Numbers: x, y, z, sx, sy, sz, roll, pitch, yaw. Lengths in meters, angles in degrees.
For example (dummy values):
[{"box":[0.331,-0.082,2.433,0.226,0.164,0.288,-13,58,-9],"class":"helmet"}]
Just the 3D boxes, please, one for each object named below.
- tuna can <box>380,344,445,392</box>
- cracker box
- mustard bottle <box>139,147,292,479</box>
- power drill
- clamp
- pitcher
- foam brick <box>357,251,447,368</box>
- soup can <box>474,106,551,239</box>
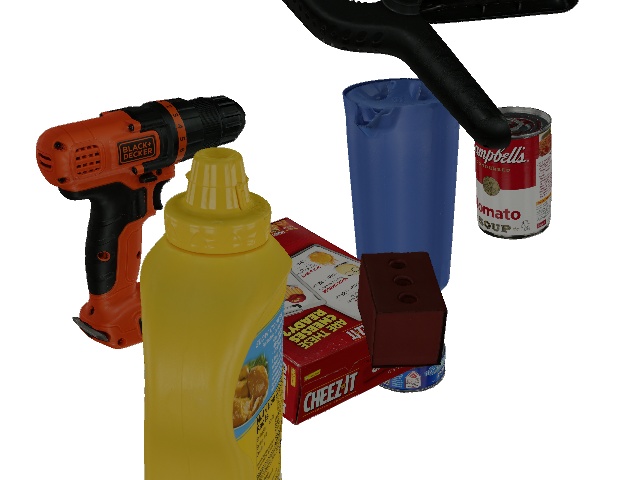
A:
[{"box":[0.092,0.125,1.147,0.086,0.034,0.086,-1,29,0],"class":"tuna can"},{"box":[-0.028,0.067,0.985,0.163,0.072,0.214,-20,36,-36],"class":"cracker box"},{"box":[-0.042,0.055,0.436,0.058,0.192,0.096,8,24,11],"class":"mustard bottle"},{"box":[-0.135,-0.019,0.861,0.184,0.188,0.057,-18,26,-37],"class":"power drill"},{"box":[0.057,-0.143,0.705,0.210,0.164,0.036,17,-38,7],"class":"clamp"},{"box":[0.102,-0.063,1.234,0.149,0.243,0.145,-6,22,-9],"class":"pitcher"},{"box":[0.059,0.050,0.781,0.053,0.051,0.078,-2,33,-6],"class":"foam brick"},{"box":[0.172,-0.061,0.958,0.068,0.102,0.068,-5,28,2],"class":"soup can"}]
